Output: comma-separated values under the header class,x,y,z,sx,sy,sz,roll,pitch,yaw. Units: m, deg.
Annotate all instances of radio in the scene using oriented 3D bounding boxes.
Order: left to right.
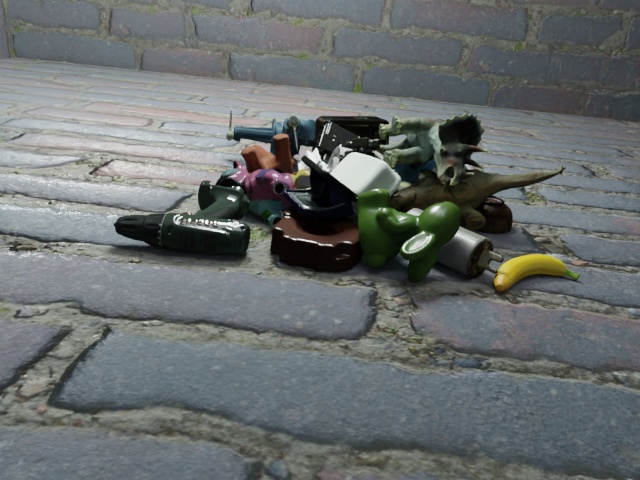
class,x,y,z,sx,sy,sz,roll,pitch,yaw
radio,0.095,-0.299,1.600,0.229,0.131,0.073,-6,23,-25

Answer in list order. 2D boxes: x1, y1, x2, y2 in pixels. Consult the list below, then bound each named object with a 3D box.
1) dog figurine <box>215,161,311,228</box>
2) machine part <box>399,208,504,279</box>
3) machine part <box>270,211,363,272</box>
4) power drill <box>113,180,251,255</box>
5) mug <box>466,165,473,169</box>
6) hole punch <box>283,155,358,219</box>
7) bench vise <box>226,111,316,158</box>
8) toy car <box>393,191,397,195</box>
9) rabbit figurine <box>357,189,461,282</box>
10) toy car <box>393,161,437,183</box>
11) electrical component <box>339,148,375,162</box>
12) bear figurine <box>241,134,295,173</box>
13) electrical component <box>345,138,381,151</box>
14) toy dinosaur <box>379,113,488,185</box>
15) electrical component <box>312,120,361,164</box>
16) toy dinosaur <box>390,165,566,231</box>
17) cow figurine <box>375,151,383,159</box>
class,x,y,z,sx,sy,sz,roll,pitch,yaw
dog figurine,-0.111,-0.109,1.145,0.191,0.108,0.219,-13,27,-35
machine part,0.227,0.004,0.992,0.079,0.079,0.244,-14,30,-38
machine part,-0.002,-0.003,0.981,0.179,0.056,0.179,5,24,-2
power drill,-0.229,-0.044,0.992,0.232,0.085,0.207,10,21,7
mug,0.345,-0.142,1.362,0.110,0.080,0.107,0,28,6
hole punch,0.004,-0.085,1.016,0.115,0.092,0.142,28,7,-34
bench vise,-0.136,-0.284,1.473,0.241,0.128,0.223,4,-2,-7
toy car,0.130,-0.103,1.252,0.202,0.053,0.089,-6,22,-22
rabbit figurine,0.155,-0.018,0.922,0.170,0.121,0.159,-10,48,21
toy car,0.251,-0.177,1.370,0.109,0.103,0.162,-47,11,-32
electrical component,0.094,-0.186,1.276,0.075,0.047,0.119,2,2,-16
bear figurine,-0.134,-0.194,1.292,0.120,0.131,0.196,-23,29,-10
electrical component,0.109,-0.220,1.246,0.094,0.021,0.063,2,-1,41
toy dinosaur,0.239,-0.220,1.195,0.192,0.131,0.405,-1,16,-2
electrical component,0.042,-0.247,1.474,0.115,0.058,0.134,22,60,-14
toy dinosaur,0.288,-0.103,1.139,0.472,0.104,0.199,-4,25,10
cow figurine,0.132,-0.207,1.423,0.098,0.068,0.167,40,8,1
